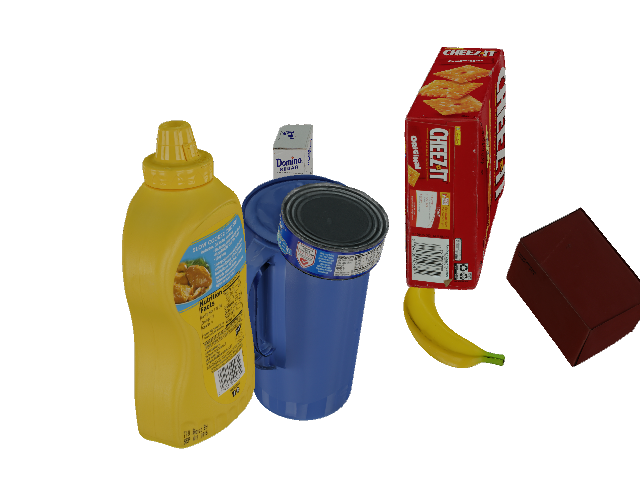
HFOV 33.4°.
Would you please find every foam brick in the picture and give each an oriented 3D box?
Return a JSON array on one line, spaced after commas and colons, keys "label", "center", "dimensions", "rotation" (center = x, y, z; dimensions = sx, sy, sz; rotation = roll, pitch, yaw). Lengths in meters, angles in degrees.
[{"label": "foam brick", "center": [0.166, 0.030, 0.689], "dimensions": [0.051, 0.078, 0.053], "rotation": [-25, -28, -16]}]

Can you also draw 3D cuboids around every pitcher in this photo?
[{"label": "pitcher", "center": [-0.022, 0.069, 1.085], "dimensions": [0.149, 0.243, 0.145], "rotation": [-3, 35, -9]}]

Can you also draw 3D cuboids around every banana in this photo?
[{"label": "banana", "center": [0.132, 0.096, 1.209], "dimensions": [0.069, 0.037, 0.198], "rotation": [6, 23, -24]}]

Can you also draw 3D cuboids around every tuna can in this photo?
[{"label": "tuna can", "center": [0.009, -0.007, 0.842], "dimensions": [0.086, 0.034, 0.086], "rotation": [7, 38, -6]}]

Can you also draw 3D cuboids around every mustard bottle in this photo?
[{"label": "mustard bottle", "center": [-0.080, 0.022, 0.645], "dimensions": [0.058, 0.192, 0.096], "rotation": [10, 26, 26]}]

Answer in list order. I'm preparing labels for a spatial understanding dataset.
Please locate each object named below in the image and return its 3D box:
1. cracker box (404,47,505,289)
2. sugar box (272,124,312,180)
[{"label": "cracker box", "center": [0.131, -0.074, 1.001], "dimensions": [0.072, 0.164, 0.213], "rotation": [4, 27, 15]}, {"label": "sugar box", "center": [-0.032, -0.042, 1.274], "dimensions": [0.048, 0.176, 0.093], "rotation": [0, 23, 5]}]
